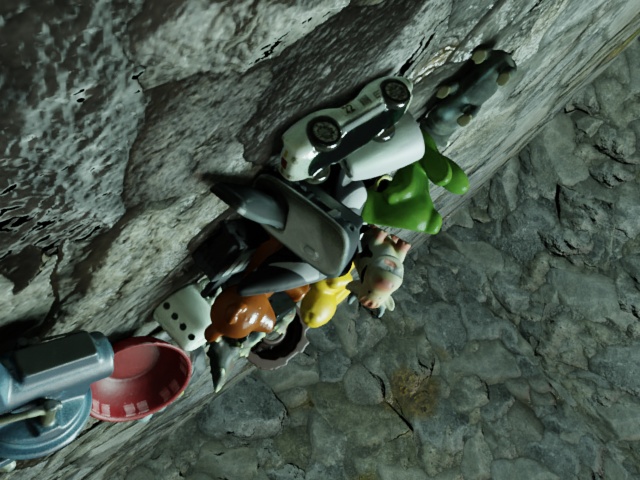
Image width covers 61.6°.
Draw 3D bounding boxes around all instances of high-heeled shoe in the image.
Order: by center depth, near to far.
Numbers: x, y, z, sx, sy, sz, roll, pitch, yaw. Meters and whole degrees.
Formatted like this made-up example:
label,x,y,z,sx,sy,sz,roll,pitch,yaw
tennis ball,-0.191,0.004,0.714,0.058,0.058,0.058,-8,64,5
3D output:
label,x,y,z,sx,sy,sz,roll,pitch,yaw
high-heeled shoe,-0.023,-0.022,0.734,0.249,0.145,0.086,-22,-169,-41

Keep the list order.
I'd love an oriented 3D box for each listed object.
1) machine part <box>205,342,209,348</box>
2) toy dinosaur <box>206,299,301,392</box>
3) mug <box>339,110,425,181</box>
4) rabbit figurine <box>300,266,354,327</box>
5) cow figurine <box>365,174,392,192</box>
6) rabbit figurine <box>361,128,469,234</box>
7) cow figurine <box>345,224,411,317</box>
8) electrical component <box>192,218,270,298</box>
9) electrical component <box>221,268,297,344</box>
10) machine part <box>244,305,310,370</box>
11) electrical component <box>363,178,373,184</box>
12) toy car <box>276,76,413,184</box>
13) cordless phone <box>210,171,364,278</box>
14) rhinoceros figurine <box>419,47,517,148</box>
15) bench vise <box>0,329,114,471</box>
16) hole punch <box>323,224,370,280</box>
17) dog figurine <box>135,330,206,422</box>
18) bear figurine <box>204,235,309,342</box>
label,x,y,z,sx,sy,sz,roll,pitch,yaw
machine part,-0.256,0.213,1.107,0.084,0.039,0.139,-38,174,39
toy dinosaur,-0.103,0.119,1.057,0.405,0.131,0.192,-39,171,-40
mug,0.077,-0.126,0.756,0.107,0.081,0.109,-25,172,-10
rabbit figurine,0.003,0.083,1.044,0.162,0.122,0.173,29,73,-76
cow figurine,0.071,-0.059,0.996,0.167,0.068,0.098,-38,171,8
rabbit figurine,0.148,-0.100,0.866,0.121,0.159,0.170,6,94,-49
cow figurine,0.094,0.046,0.898,0.195,0.085,0.127,-104,-142,-81
electrical component,-0.130,0.023,0.727,0.119,0.048,0.075,-45,167,30
electrical component,-0.108,0.092,0.904,0.134,0.115,0.058,-28,169,-48
machine part,-0.110,0.204,1.214,0.179,0.179,0.056,-36,171,-16
electrical component,0.077,-0.114,0.927,0.063,0.021,0.094,-27,163,-49
toy car,0.035,-0.132,0.631,0.202,0.056,0.073,-35,162,-28
cordless phone,-0.034,-0.022,0.605,0.088,0.147,0.184,-55,165,9
rhinoceros figurine,0.230,-0.227,0.872,0.190,0.073,0.112,-48,178,29
bench vise,-0.321,0.176,0.521,0.223,0.129,0.240,-29,158,-51
hole punch,-0.002,-0.003,0.906,0.142,0.092,0.116,-15,-142,35
dog figurine,-0.277,0.237,0.966,0.191,0.108,0.219,-41,174,-8
bear figurine,-0.077,0.082,0.800,0.120,0.132,0.196,-47,-165,41
